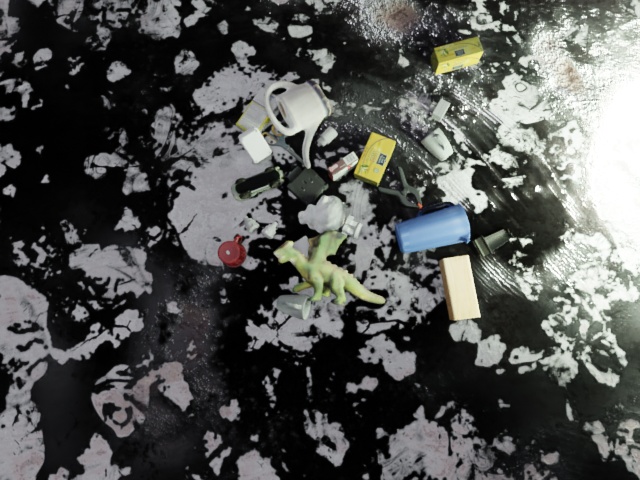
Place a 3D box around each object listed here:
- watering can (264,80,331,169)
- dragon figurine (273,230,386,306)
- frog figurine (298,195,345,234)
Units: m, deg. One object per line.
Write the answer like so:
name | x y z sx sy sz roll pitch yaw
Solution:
watering can | -0.057 -0.445 1.877 0.225 0.103 0.349 -30 82 -11
dragon figurine | 0.039 0.088 1.759 0.410 0.122 0.242 6 93 -13
frog figurine | 0.006 -0.091 1.812 0.159 0.124 0.136 7 101 -7
